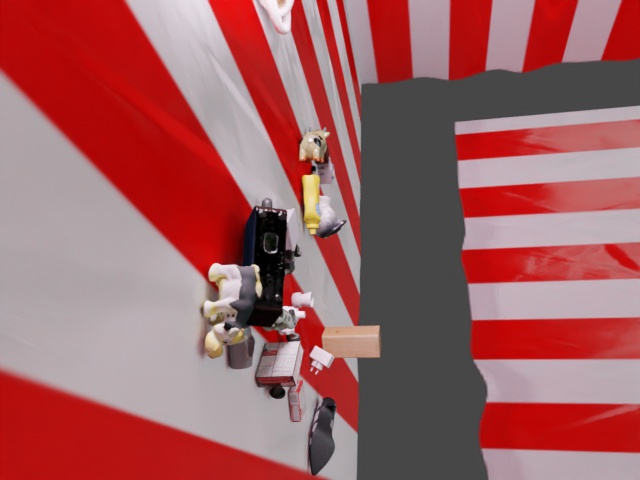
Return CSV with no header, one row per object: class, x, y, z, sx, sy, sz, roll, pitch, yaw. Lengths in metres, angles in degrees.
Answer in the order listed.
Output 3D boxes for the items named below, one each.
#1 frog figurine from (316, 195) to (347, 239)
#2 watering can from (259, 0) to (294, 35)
frog figurine,0.005,-0.091,1.805,0.123,0.160,0.136,-36,-10,-6
watering can,-0.120,-0.689,1.282,0.104,0.230,0.340,-4,-34,10
